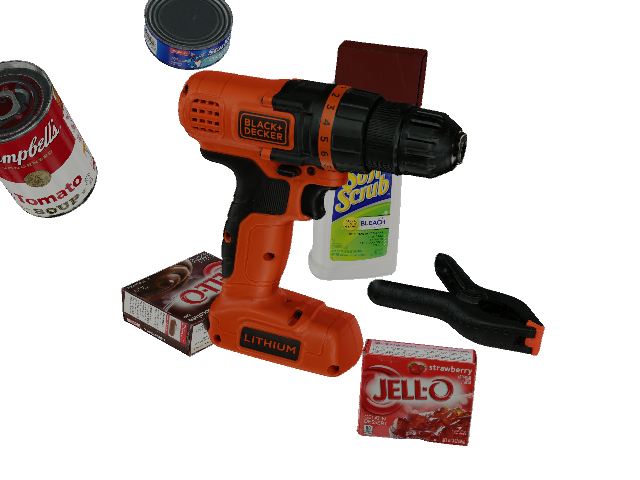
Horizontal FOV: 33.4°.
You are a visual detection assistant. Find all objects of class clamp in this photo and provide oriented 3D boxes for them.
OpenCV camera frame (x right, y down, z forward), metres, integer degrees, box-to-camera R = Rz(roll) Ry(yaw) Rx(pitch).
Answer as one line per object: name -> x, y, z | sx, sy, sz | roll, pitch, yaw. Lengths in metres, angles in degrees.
clamp -> 0.144, 0.059, 1.030 | 0.172, 0.039, 0.120 | 24, 36, 28

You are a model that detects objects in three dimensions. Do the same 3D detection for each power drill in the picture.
power drill -> -0.004, -0.010, 0.682 | 0.185, 0.188, 0.057 | 13, 24, 21

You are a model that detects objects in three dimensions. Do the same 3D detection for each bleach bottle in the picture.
bleach bottle -> 0.037, -0.083, 1.155 | 0.102, 0.251, 0.068 | -3, 25, -7

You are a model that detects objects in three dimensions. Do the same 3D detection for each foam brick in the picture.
foam brick -> 0.054, -0.147, 0.956 | 0.078, 0.051, 0.053 | 9, 18, 8

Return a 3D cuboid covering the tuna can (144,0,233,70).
tuna can -> -0.130, -0.208, 1.045 | 0.086, 0.086, 0.034 | 0, -33, -10

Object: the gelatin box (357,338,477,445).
gelatin box -> 0.075, 0.120, 0.839 | 0.089, 0.073, 0.030 | 5, 20, 6

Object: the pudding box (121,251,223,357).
pudding box -> -0.113, 0.056, 0.986 | 0.090, 0.039, 0.113 | 22, 33, 32

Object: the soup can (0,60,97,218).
soup can -> -0.206, -0.069, 0.758 | 0.068, 0.068, 0.102 | 0, -30, 9
